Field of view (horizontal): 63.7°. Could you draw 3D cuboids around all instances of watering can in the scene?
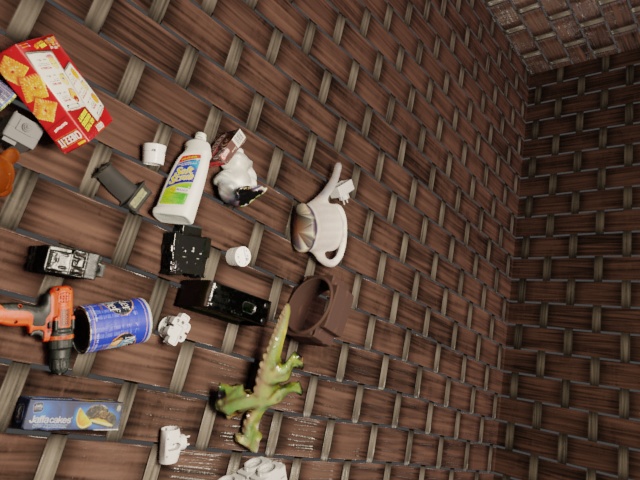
[{"bbox_3d":[0.005,-0.084,1.663,0.225,0.103,0.348,-1,87,-47],"label":"watering can"}]

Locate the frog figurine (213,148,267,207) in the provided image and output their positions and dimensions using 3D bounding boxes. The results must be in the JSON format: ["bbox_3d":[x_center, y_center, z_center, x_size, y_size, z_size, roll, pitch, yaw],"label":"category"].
[{"bbox_3d":[-0.238,-0.177,1.434,0.138,0.120,0.161,-17,64,-39],"label":"frog figurine"}]

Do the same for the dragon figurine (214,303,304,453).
[{"bbox_3d":[-0.172,0.385,1.388,0.245,0.123,0.404,-18,115,-42],"label":"dragon figurine"}]
